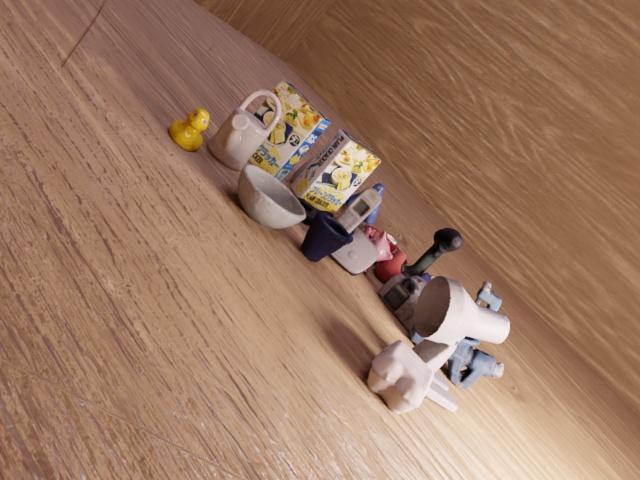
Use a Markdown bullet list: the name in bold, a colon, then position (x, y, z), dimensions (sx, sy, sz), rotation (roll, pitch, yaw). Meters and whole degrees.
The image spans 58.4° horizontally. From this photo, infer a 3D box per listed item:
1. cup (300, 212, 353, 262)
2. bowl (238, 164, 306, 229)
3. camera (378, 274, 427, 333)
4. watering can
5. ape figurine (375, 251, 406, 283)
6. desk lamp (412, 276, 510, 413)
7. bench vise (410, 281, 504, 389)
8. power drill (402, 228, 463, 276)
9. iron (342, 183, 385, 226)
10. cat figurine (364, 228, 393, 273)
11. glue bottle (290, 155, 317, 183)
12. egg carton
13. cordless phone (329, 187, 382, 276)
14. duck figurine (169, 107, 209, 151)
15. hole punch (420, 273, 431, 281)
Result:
- **cup**: position (0.011, 0.004, 1.249), dimensions (0.118, 0.095, 0.091), rotation (26, 23, -45)
- **bowl**: position (-0.114, -0.078, 1.201), dimensions (0.168, 0.074, 0.167), rotation (39, 17, -13)
- **camera**: position (0.237, 0.149, 1.397), dimensions (0.143, 0.100, 0.137), rotation (51, 18, 27)
- **watering can**: position (-0.167, -0.263, 1.334), dimensions (0.101, 0.194, 0.172), rotation (36, 17, -21)
- **ape figurine**: position (0.192, 0.068, 1.512), dimensions (0.077, 0.092, 0.076), rotation (50, 18, 24)
- **desk lamp**: position (0.246, 0.193, 1.103), dimensions (0.204, 0.213, 0.117), rotation (35, 18, -24)
- **bench vise**: position (0.340, 0.206, 1.278), dimensions (0.208, 0.219, 0.121), rotation (38, 17, -16)
- **power drill**: position (0.339, 0.046, 1.703), dimensions (0.075, 0.208, 0.230), rotation (42, 16, -2)
- **iron**: position (0.163, -0.138, 1.878), dimensions (0.119, 0.141, 0.258), rotation (41, 16, -3)
- **cat figurine**: position (0.129, 0.018, 1.445), dimensions (0.067, 0.117, 0.127), rotation (32, 19, -31)
- **glue bottle**: position (-0.004, -0.213, 1.624), dimensions (0.078, 0.173, 0.037), rotation (26, 23, -45)
- **egg carton**: position (0.141, 0.238, 1.005), dimensions (0.107, 0.069, 0.151), rotation (45, 16, 9)
- **cordless phone**: position (0.096, -0.021, 1.349), dimensions (0.147, 0.185, 0.094), rotation (45, 16, 8)
- **duck figurine**: position (-0.274, -0.250, 1.247), dimensions (0.078, 0.086, 0.104), rotation (37, 17, -18)
- **hole punch**: position (0.280, 0.148, 1.517), dimensions (0.101, 0.091, 0.109), rotation (46, 17, 12)
